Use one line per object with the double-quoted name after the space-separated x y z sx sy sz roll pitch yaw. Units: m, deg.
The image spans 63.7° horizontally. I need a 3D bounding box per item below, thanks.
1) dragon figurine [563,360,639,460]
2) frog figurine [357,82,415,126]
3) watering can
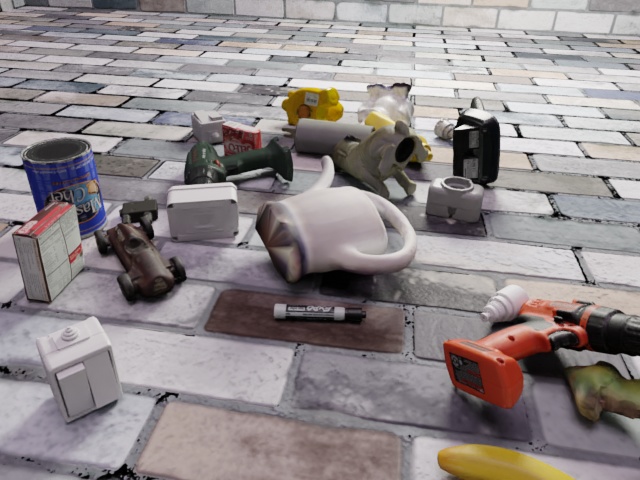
0.413 0.222 0.453 0.245 0.119 0.416 -31 40 -16 "dragon figurine"
0.157 -0.301 1.273 0.137 0.120 0.162 15 69 6 "frog figurine"
0.002 -0.041 0.819 0.225 0.102 0.354 -12 35 -21 "watering can"
